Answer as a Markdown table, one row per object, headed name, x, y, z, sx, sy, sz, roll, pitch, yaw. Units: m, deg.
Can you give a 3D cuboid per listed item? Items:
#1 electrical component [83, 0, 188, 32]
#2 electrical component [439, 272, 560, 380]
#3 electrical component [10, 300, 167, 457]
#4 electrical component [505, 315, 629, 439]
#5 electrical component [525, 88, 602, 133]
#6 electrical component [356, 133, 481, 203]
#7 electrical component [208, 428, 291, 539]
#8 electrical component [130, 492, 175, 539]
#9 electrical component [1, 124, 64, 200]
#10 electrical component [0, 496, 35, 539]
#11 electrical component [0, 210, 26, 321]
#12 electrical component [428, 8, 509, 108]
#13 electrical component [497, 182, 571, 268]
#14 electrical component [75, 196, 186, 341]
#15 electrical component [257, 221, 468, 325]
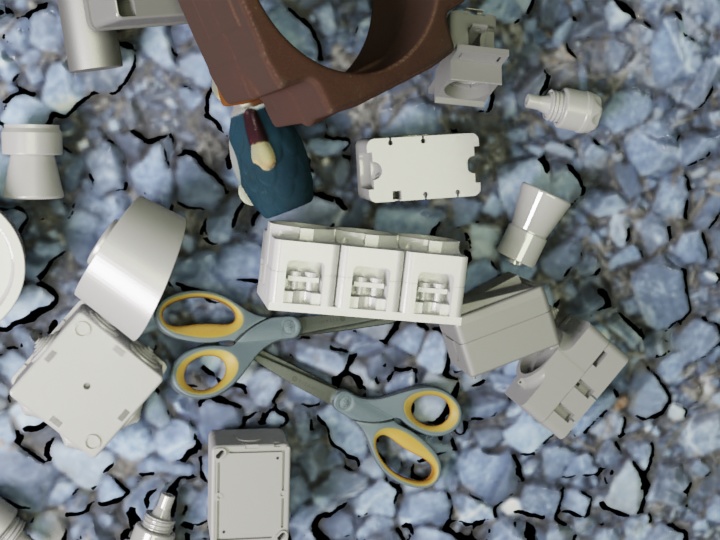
| name | x | y | z | sx | sy | sz | roll | pitch | yaw |
| --- | --- | --- | --- | --- | --- | --- | --- | --- | --- |
| electrical component | -0.149 | -0.235 | 0.785 | 0.109 | 0.056 | 0.108 | -15 | 101 | -36 |
| electrical component | 0.118 | 0.041 | 0.890 | 0.096 | 0.062 | 0.061 | -20 | 101 | -8 |
| electrical component | -0.212 | 0.085 | 0.838 | 0.100 | 0.048 | 0.099 | 41 | 89 | -13 |
| electrical component | 0.172 | 0.087 | 0.912 | 0.056 | 0.050 | 0.089 | 41 | 88 | -13 |
| electrical component | 0.167 | -0.134 | 0.891 | 0.061 | 0.035 | 0.035 | 10 | 95 | -10 |
| electrical component | 0.045 | -0.083 | 0.863 | 0.089 | 0.056 | 0.050 | -5 | 98 | -10 |
| electrical component | -0.091 | 0.179 | 0.867 | 0.062 | 0.061 | 0.096 | 0 | 97 | -11 |
| electrical component | -0.166 | 0.210 | 0.871 | 0.035 | 0.035 | 0.061 | 20 | 91 | -13 |
| electrical component | -0.247 | -0.082 | 0.812 | 0.045 | 0.045 | 0.055 | -1 | 97 | -11 |
| electrical component | -0.282 | 0.202 | 0.847 | 0.061 | 0.035 | 0.035 | 42 | 88 | -16 |
| electrical component | -0.303 | -0.006 | 0.802 | 0.108 | 0.060 | 0.108 | -1 | 98 | -11 |
| electrical component | 0.085 | -0.168 | 0.854 | 0.042 | 0.081 | 0.063 | 5 | 74 | -12 |
| electrical component | 0.142 | -0.035 | 0.896 | 0.044 | 0.044 | 0.065 | 23 | 97 | -13 |
| electrical component | -0.168 | -0.004 | 0.810 | 0.064 | 0.099 | 0.099 | 33 | 90 | -7 |
| electrical component | 0.000 | 0.000 | 0.847 | 0.150 | 0.089 | 0.061 | 5 | 96 | -12 |
